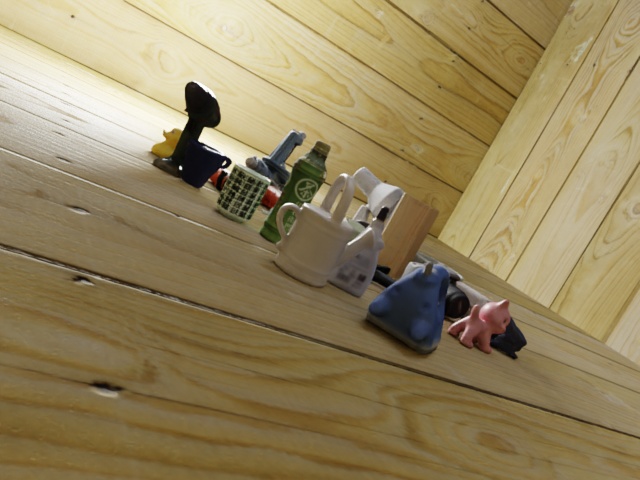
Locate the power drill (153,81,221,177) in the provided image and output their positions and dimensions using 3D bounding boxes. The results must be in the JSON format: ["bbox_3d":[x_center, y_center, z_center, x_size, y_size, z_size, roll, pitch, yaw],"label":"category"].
[{"bbox_3d":[-0.295,-0.251,1.304,0.075,0.208,0.229,28,9,-1],"label":"power drill"}]

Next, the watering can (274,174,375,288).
[{"bbox_3d":[0.014,-0.022,0.994,0.173,0.194,0.100,21,11,-38],"label":"watering can"}]

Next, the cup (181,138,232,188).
[{"bbox_3d":[-0.259,-0.163,1.285,0.118,0.095,0.091,18,13,-48],"label":"cup"}]

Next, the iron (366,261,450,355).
[{"bbox_3d":[0.179,0.100,0.974,0.118,0.141,0.259,32,9,21],"label":"iron"}]

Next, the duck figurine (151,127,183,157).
[{"bbox_3d":[-0.358,-0.237,1.433,0.105,0.086,0.077,26,9,-13],"label":"duck figurine"}]

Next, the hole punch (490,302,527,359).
[{"bbox_3d":[0.422,0.203,1.300,0.101,0.091,0.109,29,9,3],"label":"hole punch"}]

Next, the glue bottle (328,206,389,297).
[{"bbox_3d":[0.084,0.016,1.060,0.078,0.173,0.037,28,9,-3],"label":"glue bottle"}]

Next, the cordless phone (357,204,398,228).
[{"bbox_3d":[0.173,-0.043,1.626,0.148,0.185,0.094,26,9,-12],"label":"cordless phone"}]

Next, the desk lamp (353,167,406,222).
[{"bbox_3d":[0.139,-0.104,1.779,0.203,0.213,0.118,31,9,16],"label":"desk lamp"}]

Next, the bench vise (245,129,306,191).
[{"bbox_3d":[-0.115,-0.211,1.587,0.121,0.219,0.208,30,9,10],"label":"bench vise"}]

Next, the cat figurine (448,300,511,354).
[{"bbox_3d":[0.342,0.165,1.179,0.128,0.118,0.067,21,11,-40],"label":"cat figurine"}]

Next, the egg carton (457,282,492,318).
[{"bbox_3d":[0.375,0.160,1.471,0.149,0.069,0.108,34,11,34],"label":"egg carton"}]

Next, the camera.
[{"bbox_3d":[0.279,0.114,1.334,0.144,0.101,0.136,23,10,-31],"label":"camera"}]

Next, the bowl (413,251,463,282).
[{"bbox_3d":[0.317,0.098,1.626,0.167,0.075,0.167,28,9,-4],"label":"bowl"}]
